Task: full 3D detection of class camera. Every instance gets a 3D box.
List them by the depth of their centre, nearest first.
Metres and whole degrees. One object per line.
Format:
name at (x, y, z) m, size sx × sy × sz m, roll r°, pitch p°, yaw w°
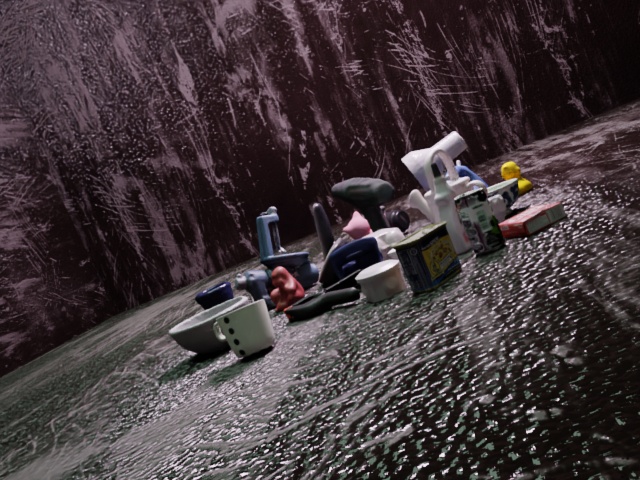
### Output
camera at (0.178, -0.045, 1.653) m, size 0.136 × 0.101 × 0.143 m, roll -19°, pitch 6°, yaw 46°

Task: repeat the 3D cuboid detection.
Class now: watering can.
watering can at (0.258, -0.091, 1.174) m, size 0.172 × 0.194 × 0.101 m, roll -21°, pitch 5°, yaw 27°

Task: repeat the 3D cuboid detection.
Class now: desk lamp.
desk lamp at (0.353, -0.177, 1.579) m, size 0.203 × 0.213 × 0.118 m, roll -23°, pitch 5°, yaw 10°

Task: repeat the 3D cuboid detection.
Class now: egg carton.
egg carton at (0.136, 0.020, 1.298) m, size 0.107 × 0.069 × 0.150 m, roll -24°, pitch 5°, yaw -13°

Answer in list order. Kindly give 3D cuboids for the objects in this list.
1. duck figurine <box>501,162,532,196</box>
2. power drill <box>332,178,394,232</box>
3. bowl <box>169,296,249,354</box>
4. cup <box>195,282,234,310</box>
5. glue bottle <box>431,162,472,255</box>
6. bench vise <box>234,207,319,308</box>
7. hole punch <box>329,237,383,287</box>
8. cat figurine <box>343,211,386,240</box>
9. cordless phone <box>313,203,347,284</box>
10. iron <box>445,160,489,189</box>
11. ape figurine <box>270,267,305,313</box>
duck figurine at (0.489, -0.156, 1.459) m, size 0.077 × 0.086 × 0.105 m, roll -19°, pitch 6°, yaw 42°
power drill at (0.124, -0.065, 1.463) m, size 0.076 × 0.208 × 0.229 m, roll -26°, pitch 5°, yaw -28°
bowl at (-0.208, 0.179, 1.137) m, size 0.167 × 0.075 × 0.167 m, roll -23°, pitch 4°, yaw 2°
cup at (-0.258, 0.165, 1.424) m, size 0.117 × 0.095 × 0.092 m, roll -20°, pitch 6°, yaw 36°
glue bottle at (0.240, -0.063, 1.062) m, size 0.037 × 0.173 × 0.078 m, roll -20°, pitch 6°, yaw 37°
bench vise at (-0.114, 0.040, 1.364) m, size 0.121 × 0.220 × 0.208 m, roll -20°, pitch 6°, yaw 39°
hole punch at (0.074, 0.044, 1.175) m, size 0.108 × 0.091 × 0.101 m, roll -23°, pitch 5°, yaw 0°
cat figurine at (0.132, -0.029, 1.579) m, size 0.127 × 0.118 × 0.067 m, roll -23°, pitch 5°, yaw 3°
cordless phone at (0.012, 0.005, 1.356) m, size 0.094 × 0.185 × 0.147 m, roll -23°, pitch 5°, yaw 5°
iron at (0.337, -0.113, 1.371) m, size 0.118 × 0.141 × 0.259 m, roll -21°, pitch 5°, yaw 26°
ape figurine at (-0.078, 0.103, 1.256) m, size 0.076 × 0.092 × 0.077 m, roll -25°, pitch 5°, yaw -24°
